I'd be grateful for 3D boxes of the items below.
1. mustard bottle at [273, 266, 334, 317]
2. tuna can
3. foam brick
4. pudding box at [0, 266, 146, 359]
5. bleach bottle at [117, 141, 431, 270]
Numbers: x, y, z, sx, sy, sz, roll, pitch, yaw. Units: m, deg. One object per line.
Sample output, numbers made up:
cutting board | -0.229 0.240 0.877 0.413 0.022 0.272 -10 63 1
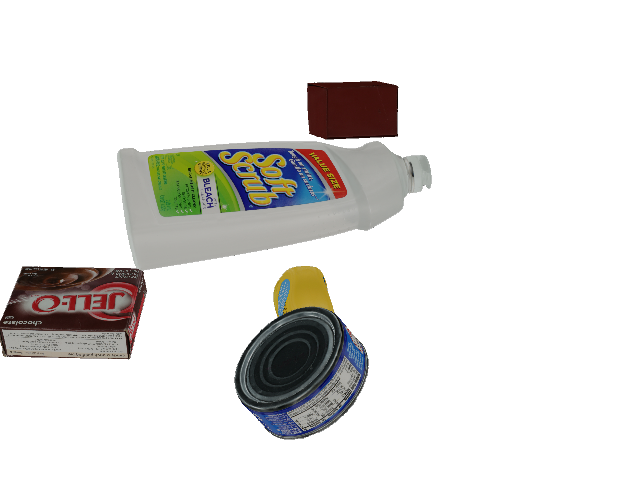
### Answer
mustard bottle | -0.014 0.081 1.082 0.058 0.096 0.191 -3 28 -8
tuna can | -0.014 0.085 0.701 0.086 0.086 0.033 0 -40 43
foam brick | 0.032 -0.128 1.049 0.078 0.051 0.053 -4 14 -20
pudding box | -0.216 0.063 0.937 0.113 0.039 0.090 -1 33 1
bleach bottle | -0.035 -0.043 0.881 0.250 0.102 0.068 -10 -34 -7
